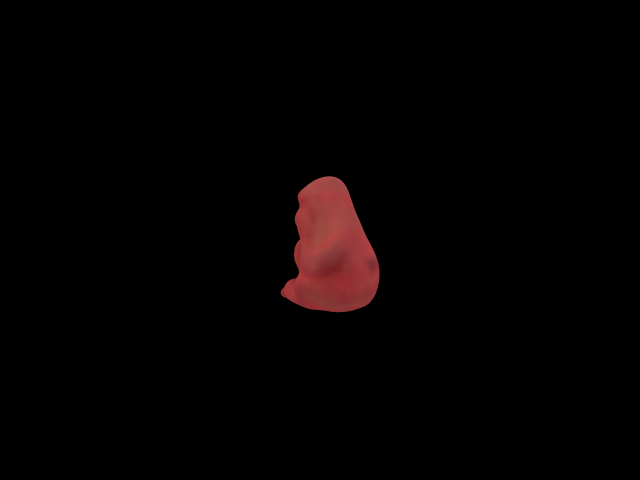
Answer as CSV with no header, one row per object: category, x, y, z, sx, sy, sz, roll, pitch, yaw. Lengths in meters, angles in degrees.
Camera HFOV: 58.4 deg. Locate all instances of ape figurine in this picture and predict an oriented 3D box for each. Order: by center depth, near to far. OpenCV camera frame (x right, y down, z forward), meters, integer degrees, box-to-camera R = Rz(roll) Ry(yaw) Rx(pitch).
ape figurine,0.004,0.001,0.400,0.076,0.092,0.078,3,11,16
